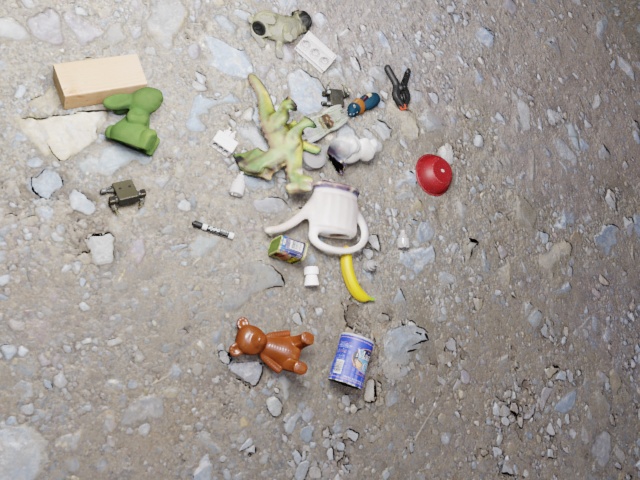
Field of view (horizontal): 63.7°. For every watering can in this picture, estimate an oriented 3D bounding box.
[{"bbox_3d":[0.005,-0.079,1.564,0.346,0.103,0.227,13,-109,-26],"label":"watering can"}]

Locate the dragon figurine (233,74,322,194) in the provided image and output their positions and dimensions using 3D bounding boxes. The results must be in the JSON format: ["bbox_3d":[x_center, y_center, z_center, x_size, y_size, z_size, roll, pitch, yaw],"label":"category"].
[{"bbox_3d":[-0.150,-0.295,1.528,0.245,0.120,0.413,-42,-102,-16],"label":"dragon figurine"}]

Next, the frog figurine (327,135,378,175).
[{"bbox_3d":[0.107,-0.292,1.650,0.160,0.135,0.124,-38,-111,-11],"label":"frog figurine"}]
